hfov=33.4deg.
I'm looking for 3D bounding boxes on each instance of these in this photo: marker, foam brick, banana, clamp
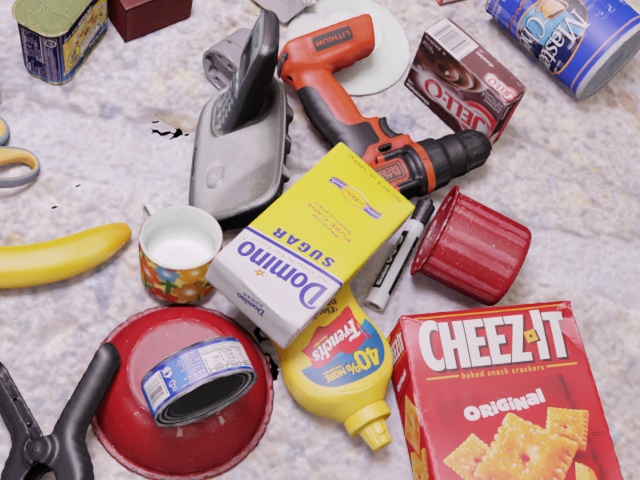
[{"bbox_3d":[0.076,0.011,0.992,0.020,0.020,0.121,28,69,5],"label":"marker"},{"bbox_3d":[-0.173,-0.245,1.069,0.078,0.051,0.053,-26,70,-21],"label":"foam brick"},{"bbox_3d":[-0.265,0.011,0.930,0.197,0.037,0.069,2,64,-9],"label":"banana"},{"bbox_3d":[-0.207,0.161,0.847,0.120,0.039,0.171,-20,68,17],"label":"clamp"}]

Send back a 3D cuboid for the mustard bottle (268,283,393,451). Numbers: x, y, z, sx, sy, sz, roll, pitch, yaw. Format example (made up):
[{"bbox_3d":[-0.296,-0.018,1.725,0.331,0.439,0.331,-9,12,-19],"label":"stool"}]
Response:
[{"bbox_3d":[0.008,0.095,0.924,0.096,0.058,0.192,-20,69,-25],"label":"mustard bottle"}]

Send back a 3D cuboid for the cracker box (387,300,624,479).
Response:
[{"bbox_3d":[0.158,0.164,0.907,0.164,0.072,0.214,-4,64,-12],"label":"cracker box"}]

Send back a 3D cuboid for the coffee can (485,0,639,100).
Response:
[{"bbox_3d":[0.257,-0.230,1.107,0.102,0.103,0.140,-37,74,-24],"label":"coffee can"}]

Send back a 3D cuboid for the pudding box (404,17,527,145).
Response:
[{"bbox_3d":[0.142,-0.152,1.055,0.039,0.090,0.113,-35,73,-25],"label":"pudding box"}]

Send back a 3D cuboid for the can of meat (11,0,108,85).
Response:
[{"bbox_3d":[-0.244,-0.211,1.020,0.057,0.084,0.102,27,62,5],"label":"can of meat"}]

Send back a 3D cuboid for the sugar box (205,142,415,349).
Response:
[{"bbox_3d":[-0.006,0.001,0.910,0.093,0.048,0.176,41,54,6],"label":"sugar box"}]

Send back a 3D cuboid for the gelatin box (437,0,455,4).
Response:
[{"bbox_3d":[0.162,-0.295,1.131,0.073,0.089,0.030,-17,65,-18],"label":"gelatin box"}]

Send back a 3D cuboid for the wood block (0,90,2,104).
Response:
[{"bbox_3d":[-0.346,-0.186,0.921,0.090,0.206,0.091,-36,74,-24],"label":"wood block"}]

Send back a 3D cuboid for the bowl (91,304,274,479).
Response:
[{"bbox_3d":[-0.115,0.118,0.893,0.162,0.055,0.162,4,63,-8],"label":"bowl"}]

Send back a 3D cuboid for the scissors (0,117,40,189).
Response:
[{"bbox_3d":[-0.348,-0.080,0.939,0.201,0.016,0.096,1,50,-33],"label":"scissors"}]

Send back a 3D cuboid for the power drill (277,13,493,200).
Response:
[{"bbox_3d":[0.054,-0.123,1.031,0.184,0.057,0.188,-21,75,-17],"label":"power drill"}]

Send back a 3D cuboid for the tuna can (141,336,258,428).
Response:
[{"bbox_3d":[-0.093,0.109,0.819,0.086,0.086,0.034,-20,68,-19],"label":"tuna can"}]

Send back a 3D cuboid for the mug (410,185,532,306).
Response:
[{"bbox_3d":[0.141,0.004,0.985,0.081,0.093,0.117,27,26,-2],"label":"mug"}]
